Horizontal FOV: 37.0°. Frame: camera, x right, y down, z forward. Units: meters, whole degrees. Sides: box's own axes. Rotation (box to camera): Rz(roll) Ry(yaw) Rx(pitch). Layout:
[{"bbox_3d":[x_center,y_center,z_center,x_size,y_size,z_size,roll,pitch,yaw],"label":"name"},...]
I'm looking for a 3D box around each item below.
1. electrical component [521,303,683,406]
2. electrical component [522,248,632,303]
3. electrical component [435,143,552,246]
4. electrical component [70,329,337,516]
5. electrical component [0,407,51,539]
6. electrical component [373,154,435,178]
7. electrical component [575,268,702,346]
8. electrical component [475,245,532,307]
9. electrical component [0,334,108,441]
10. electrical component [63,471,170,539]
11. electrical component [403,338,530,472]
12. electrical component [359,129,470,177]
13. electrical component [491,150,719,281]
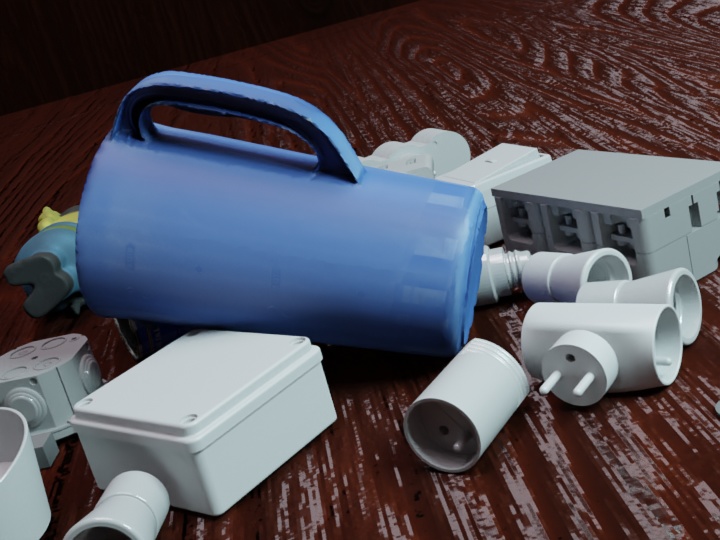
[{"bbox_3d":[0.123,0.047,0.580,0.077,0.043,0.079,0,24,36],"label":"electrical component"},{"bbox_3d":[0.136,0.007,0.692,0.044,0.044,0.065,-26,16,-28],"label":"electrical component"},{"bbox_3d":[0.106,-0.061,0.874,0.096,0.061,0.062,-23,20,-21],"label":"electrical component"},{"bbox_3d":[-0.089,0.083,0.621,0.109,0.056,0.109,1,25,40],"label":"electrical component"},{"bbox_3d":[-0.220,0.127,0.585,0.099,0.064,0.099,-14,19,5],"label":"electrical component"},{"bbox_3d":[0.026,-0.065,0.966,0.089,0.050,0.055,-12,19,9],"label":"electrical component"},{"bbox_3d":[0.160,0.023,0.627,0.065,0.044,0.044,-5,21,40],"label":"electrical component"},{"bbox_3d":[0.090,0.003,0.738,0.078,0.040,0.040,-11,19,12],"label":"electrical component"},{"bbox_3d":[-0.213,0.082,0.730,0.080,0.051,0.080,-13,19,5],"label":"electrical component"},{"bbox_3d":[-0.119,0.129,0.540,0.044,0.044,0.065,-13,14,7],"label":"electrical component"},{"bbox_3d":[0.061,0.067,0.571,0.043,0.043,0.081,-3,22,33],"label":"electrical component"},{"bbox_3d":[0.046,-0.094,1.029,0.138,0.052,0.074,-22,20,-19],"label":"electrical component"},{"bbox_3d":[0.177,-0.036,0.747,0.089,0.061,0.150,-25,21,-26],"label":"electrical component"}]
